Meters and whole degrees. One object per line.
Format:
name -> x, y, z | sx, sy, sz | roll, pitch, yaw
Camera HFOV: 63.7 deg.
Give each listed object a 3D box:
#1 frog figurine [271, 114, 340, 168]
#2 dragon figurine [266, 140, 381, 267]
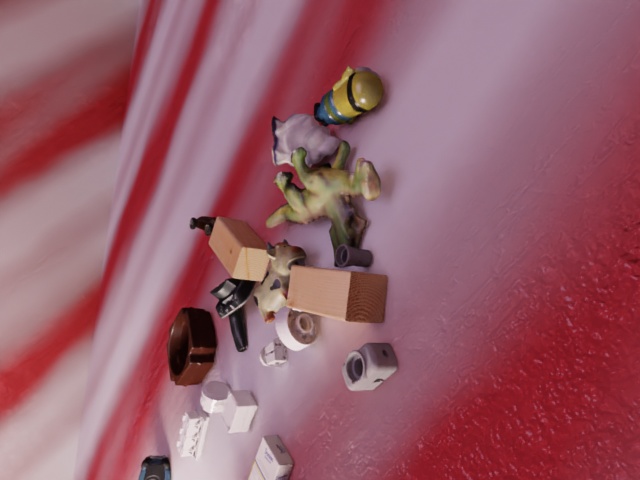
frog figurine -> -0.024, -0.227, 1.191 | 0.159, 0.121, 0.139 | 1, 71, 20
dragon figurine -> 0.003, -0.055, 1.090 | 0.402, 0.122, 0.247 | -52, 51, 46
